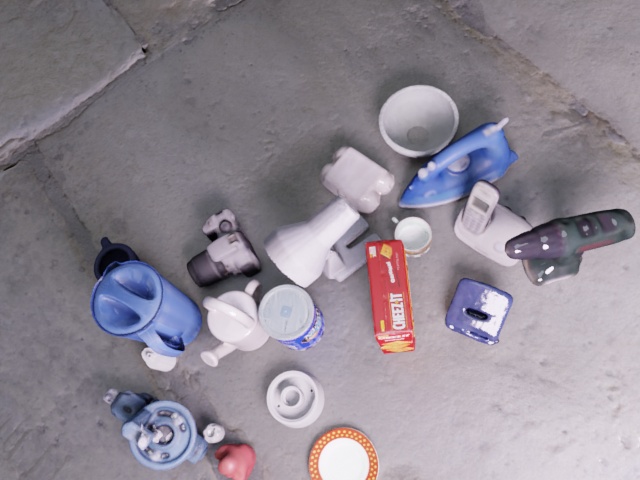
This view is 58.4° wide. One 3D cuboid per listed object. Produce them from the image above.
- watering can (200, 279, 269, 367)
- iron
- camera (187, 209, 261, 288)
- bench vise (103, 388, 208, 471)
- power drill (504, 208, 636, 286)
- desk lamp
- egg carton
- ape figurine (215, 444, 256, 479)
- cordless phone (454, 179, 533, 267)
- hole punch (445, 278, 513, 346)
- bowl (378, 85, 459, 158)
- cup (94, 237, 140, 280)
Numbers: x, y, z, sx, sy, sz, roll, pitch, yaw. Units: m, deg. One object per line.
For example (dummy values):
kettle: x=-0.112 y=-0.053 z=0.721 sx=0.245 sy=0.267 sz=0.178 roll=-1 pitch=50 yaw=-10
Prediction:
watering can: x=-0.162 y=0.155 z=1.082 sx=0.100 sy=0.194 sz=0.173 roll=3 pitch=72 yaw=10
iron: x=0.268 y=-0.154 z=1.147 sx=0.258 sy=0.141 sz=0.118 roll=-30 pitch=69 yaw=-2
camera: x=-0.213 y=0.024 z=1.185 sx=0.137 sy=0.101 sz=0.143 roll=-30 pitch=69 yaw=-2
bench vise: x=-0.323 y=0.342 z=1.030 sx=0.207 sy=0.220 sz=0.121 roll=10 pitch=73 yaw=13
power drill: x=0.430 y=0.016 z=1.028 sx=0.229 sy=0.209 sz=0.075 roll=-18 pitch=69 yaw=3
desk lamp: x=0.010 y=0.004 z=1.096 sx=0.203 sy=0.214 sz=0.117 roll=-37 pitch=70 yaw=-4
egg carton: x=0.076 y=-0.127 z=1.207 sx=0.150 sy=0.069 sz=0.107 roll=36 pitch=80 yaw=18
ape figurine: x=-0.160 y=0.409 z=1.049 sx=0.076 sy=0.092 sz=0.077 roll=-25 pitch=69 yaw=0
cordless phone: x=0.332 y=-0.036 z=1.073 sx=0.147 sy=0.185 sz=0.094 roll=32 pitch=79 yaw=18
hole punch: x=0.297 y=0.135 z=1.071 sx=0.108 sy=0.091 sz=0.101 roll=20 pitch=76 yaw=15
bowl: x=0.210 y=-0.241 z=1.222 sx=0.167 sy=0.075 sz=0.167 roll=-3 pitch=71 yaw=8
cup: x=-0.419 y=0.053 z=1.211 sx=0.091 sy=0.095 sz=0.117 roll=-32 pitch=69 yaw=-3
